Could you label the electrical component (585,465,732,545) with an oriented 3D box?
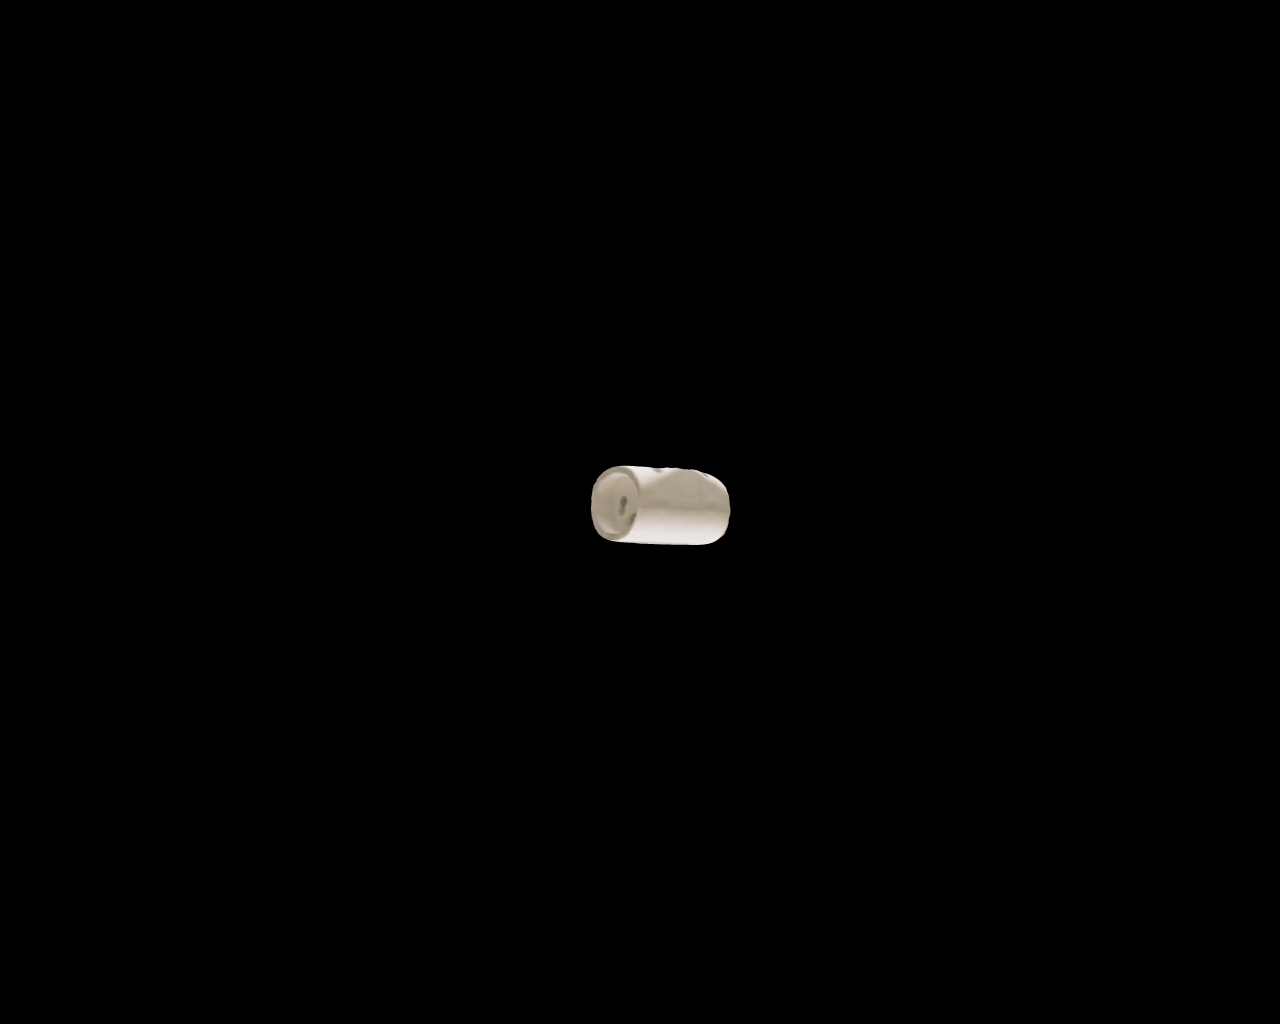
[{"bbox_3d":[0.001,-0.003,0.650,0.077,0.044,0.079,4,-6,-43],"label":"electrical component"}]
